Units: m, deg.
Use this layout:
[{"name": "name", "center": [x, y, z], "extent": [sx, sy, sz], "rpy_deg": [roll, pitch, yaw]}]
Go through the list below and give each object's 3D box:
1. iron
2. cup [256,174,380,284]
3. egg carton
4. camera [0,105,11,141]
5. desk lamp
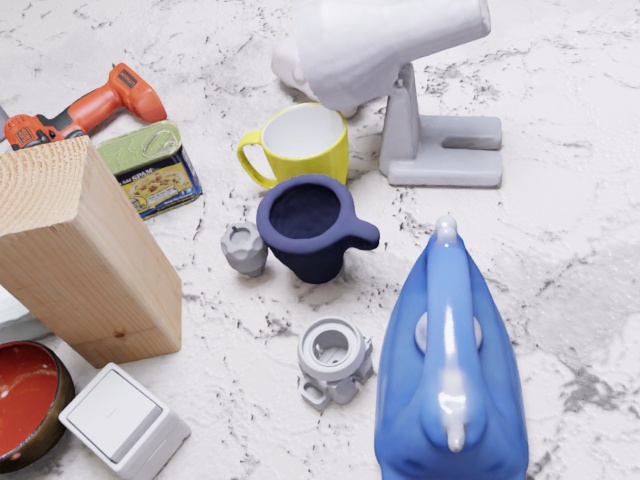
[{"name": "iron", "center": [0.099, 0.068, 0.448], "extent": [0.118, 0.142, 0.258], "rpy_deg": [-1, 53, 10]}, {"name": "cup", "center": [0.005, 0.002, 0.544], "extent": [0.117, 0.095, 0.092], "rpy_deg": [15, 58, 21]}, {"name": "egg carton", "center": [0.010, -0.220, 0.726], "extent": [0.107, 0.069, 0.150], "rpy_deg": [-41, 57, -20]}, {"name": "camera", "center": [-0.516, -0.162, 0.759], "extent": [0.136, 0.101, 0.143], "rpy_deg": [29, 63, 28]}, {"name": "desk lamp", "center": [0.088, -0.163, 0.578], "extent": [0.203, 0.214, 0.118], "rpy_deg": [2, 54, 12]}]
